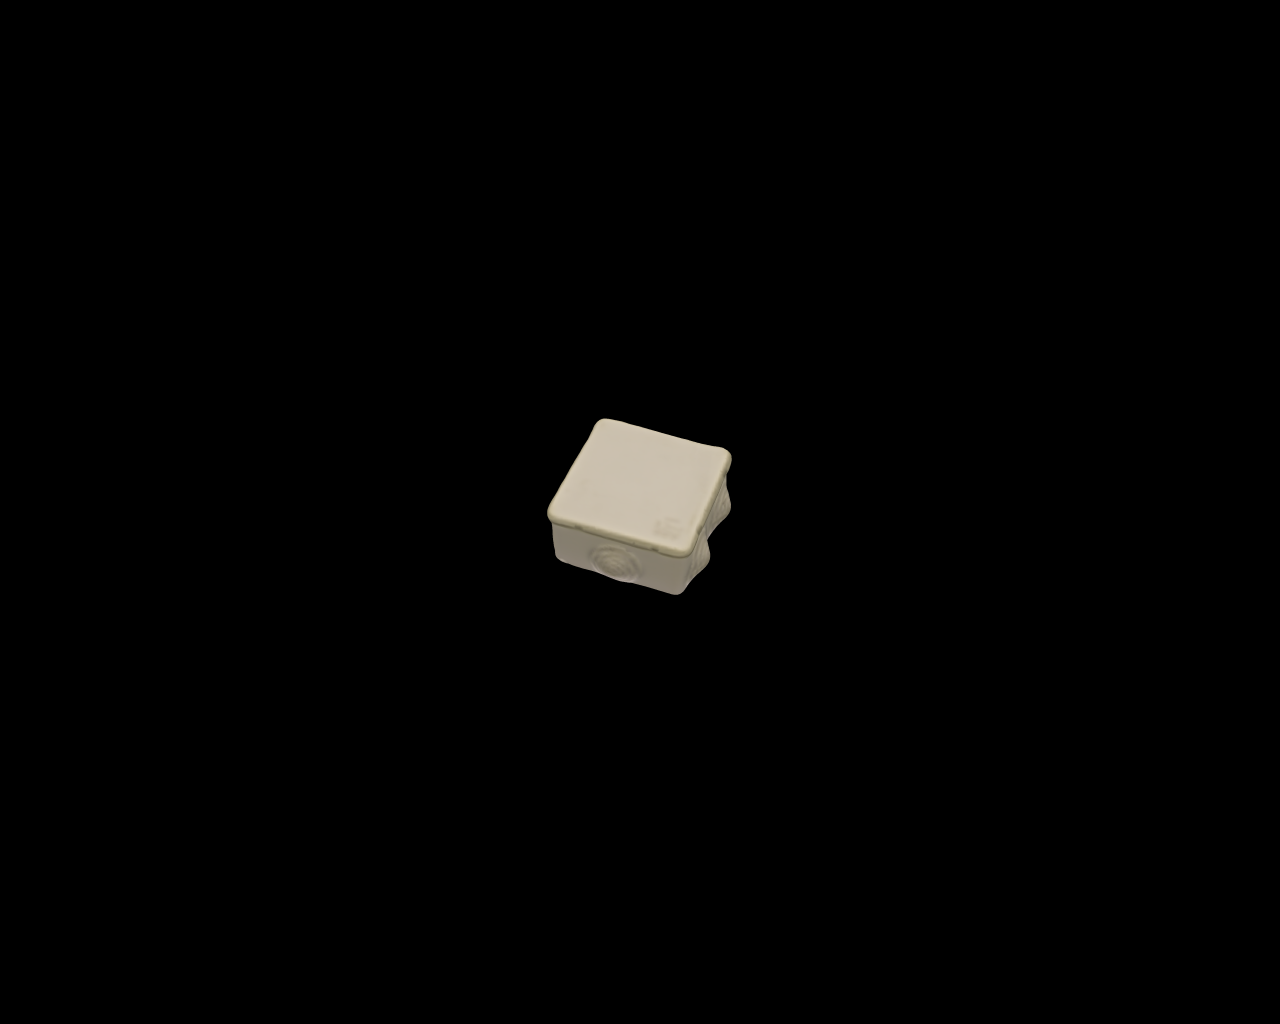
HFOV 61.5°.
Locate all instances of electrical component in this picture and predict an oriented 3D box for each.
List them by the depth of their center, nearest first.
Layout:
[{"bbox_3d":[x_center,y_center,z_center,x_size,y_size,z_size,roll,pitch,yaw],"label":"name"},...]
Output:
[{"bbox_3d":[0.001,-0.003,0.650,0.100,0.100,0.048,16,-39,13],"label":"electrical component"}]
